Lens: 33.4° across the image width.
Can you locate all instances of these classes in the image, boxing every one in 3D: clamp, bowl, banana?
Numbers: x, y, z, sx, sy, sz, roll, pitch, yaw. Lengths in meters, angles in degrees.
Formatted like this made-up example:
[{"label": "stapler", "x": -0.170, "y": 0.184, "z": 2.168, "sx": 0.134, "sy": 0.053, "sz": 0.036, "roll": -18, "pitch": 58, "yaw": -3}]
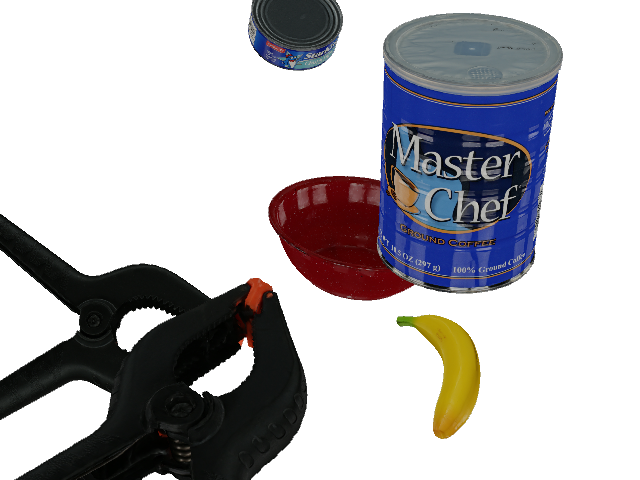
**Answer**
[{"label": "clamp", "x": -0.159, "y": 0.051, "z": 0.740, "sx": 0.210, "sy": 0.164, "sz": 0.036, "roll": -3, "pitch": -19, "yaw": -4}, {"label": "bowl", "x": 0.033, "y": 0.005, "z": 0.918, "sx": 0.162, "sy": 0.055, "sz": 0.162, "roll": 6, "pitch": 29, "yaw": -4}, {"label": "banana", "x": 0.132, "y": 0.132, "z": 1.107, "sx": 0.069, "sy": 0.037, "sz": 0.198, "roll": -26, "pitch": 30, "yaw": 7}, {"label": "clamp", "x": -0.046, "y": 0.083, "z": 0.411, "sx": 0.120, "sy": 0.039, "sz": 0.171, "roll": 24, "pitch": 49, "yaw": 17}]

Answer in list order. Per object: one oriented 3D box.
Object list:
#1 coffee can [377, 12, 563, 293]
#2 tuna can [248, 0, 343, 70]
[{"label": "coffee can", "x": 0.087, "y": -0.054, "z": 0.651, "sx": 0.103, "sy": 0.140, "sz": 0.103, "roll": 0, "pitch": 34, "yaw": 0}, {"label": "tuna can", "x": -0.024, "y": -0.200, "z": 0.993, "sx": 0.086, "sy": 0.086, "sz": 0.034, "roll": 0, "pitch": -31, "yaw": -12}]
